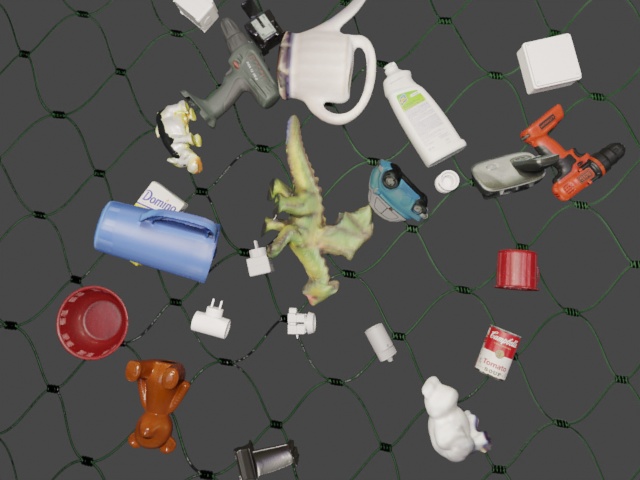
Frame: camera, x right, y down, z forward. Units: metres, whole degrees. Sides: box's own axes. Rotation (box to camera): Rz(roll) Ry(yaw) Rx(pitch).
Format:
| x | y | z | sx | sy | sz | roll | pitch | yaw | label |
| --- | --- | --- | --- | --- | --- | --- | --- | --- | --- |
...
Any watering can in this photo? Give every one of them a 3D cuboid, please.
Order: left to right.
| x | y | z | sx | sy | sz | roll | pitch | yaw | label |
| --- | --- | --- | --- | --- | --- | --- | --- | --- | --- |
| 0.017 | -0.432 | 1.167 | 0.224 | 0.103 | 0.349 | 4 | 85 | 3 | watering can |

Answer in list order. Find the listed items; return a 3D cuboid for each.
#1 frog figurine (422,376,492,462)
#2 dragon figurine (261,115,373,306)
| x | y | z | sx | sy | sz | roll | pitch | yaw | label |
| --- | --- | --- | --- | --- | --- | --- | --- | --- | --- |
| 0.256 | 0.370 | 1.063 | 0.158 | 0.140 | 0.121 | 40 | 117 | -14 | frog figurine |
| 0.004 | -0.058 | 1.152 | 0.242 | 0.122 | 0.411 | 12 | 87 | -14 | dragon figurine |
